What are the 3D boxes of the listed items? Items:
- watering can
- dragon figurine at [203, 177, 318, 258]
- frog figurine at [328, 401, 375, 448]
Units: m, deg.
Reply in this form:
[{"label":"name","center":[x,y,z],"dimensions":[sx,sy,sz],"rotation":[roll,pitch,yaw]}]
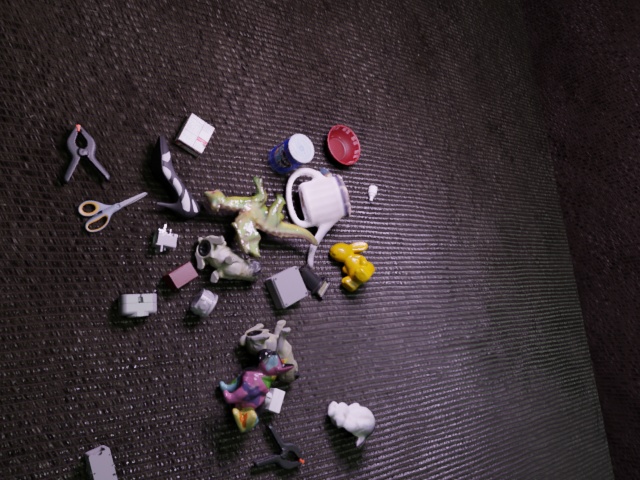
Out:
[{"label":"watering can","center":[0.006,-0.091,1.813],"dimensions":[0.225,0.104,0.347],"rotation":[-14,91,-9]},{"label":"dragon figurine","center":[-0.188,-0.041,1.635],"dimensions":[0.407,0.120,0.248],"rotation":[40,50,-14]},{"label":"frog figurine","center":[0.104,0.585,1.705],"dimensions":[0.159,0.121,0.139],"rotation":[53,20,-3]}]
